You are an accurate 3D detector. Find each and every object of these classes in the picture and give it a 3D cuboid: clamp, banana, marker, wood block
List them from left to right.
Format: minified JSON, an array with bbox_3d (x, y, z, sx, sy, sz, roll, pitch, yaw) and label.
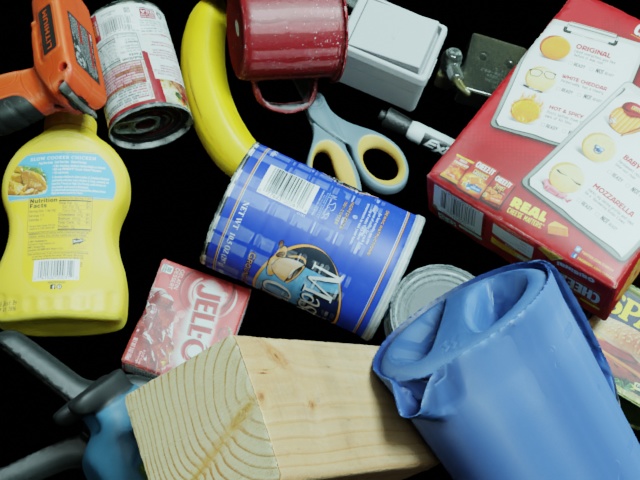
[{"bbox_3d":[-0.166,0.141,0.760,0.171,0.039,0.120,16,76,-3],"label":"clamp"},{"bbox_3d":[-0.081,-0.121,0.885,0.069,0.037,0.198,-6,68,-43],"label":"banana"},{"bbox_3d":[-0.015,0.124,0.693,0.091,0.205,0.090,-30,69,25],"label":"wood block"},{"bbox_3d":[0.104,-0.080,0.901,0.121,0.020,0.020,27,66,4],"label":"marker"}]

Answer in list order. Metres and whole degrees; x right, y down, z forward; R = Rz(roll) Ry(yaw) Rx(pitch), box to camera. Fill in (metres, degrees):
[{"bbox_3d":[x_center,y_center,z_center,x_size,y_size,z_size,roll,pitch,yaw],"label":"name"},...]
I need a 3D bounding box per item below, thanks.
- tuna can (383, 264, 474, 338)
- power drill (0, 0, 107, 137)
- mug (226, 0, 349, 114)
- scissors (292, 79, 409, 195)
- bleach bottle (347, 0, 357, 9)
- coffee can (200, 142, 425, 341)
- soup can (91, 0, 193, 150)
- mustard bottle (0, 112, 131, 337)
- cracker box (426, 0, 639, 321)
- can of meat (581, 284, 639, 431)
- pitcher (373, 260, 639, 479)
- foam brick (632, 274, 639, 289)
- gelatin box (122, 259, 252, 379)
[{"bbox_3d":[0.093,0.064,0.831,0.086,0.034,0.086,3,67,-7],"label":"tuna can"},{"bbox_3d":[-0.263,-0.126,0.815,0.188,0.057,0.184,-23,64,12],"label":"power drill"},{"bbox_3d":[-0.029,-0.159,0.861,0.081,0.117,0.093,-5,25,-14],"label":"mug"},{"bbox_3d":[0.016,-0.110,0.903,0.096,0.016,0.202,-6,68,-12],"label":"scissors"},{"bbox_3d":[0.098,-0.311,0.975,0.102,0.068,0.250,44,66,10],"label":"bleach bottle"},{"bbox_3d":[-0.005,0.001,0.805,0.140,0.103,0.102,25,66,2],"label":"coffee can"},{"bbox_3d":[-0.147,-0.133,0.861,0.068,0.068,0.102,-12,69,-13],"label":"soup can"},{"bbox_3d":[-0.193,-0.024,0.813,0.096,0.058,0.191,-2,68,-3],"label":"mustard bottle"},{"bbox_3d":[0.209,-0.069,0.825,0.164,0.072,0.213,33,71,21],"label":"cracker box"},{"bbox_3d":[0.235,0.088,0.830,0.102,0.057,0.084,31,69,6],"label":"can of meat"},{"bbox_3d":[0.157,0.140,0.727,0.149,0.145,0.243,-32,101,1],"label":"pitcher"},{"bbox_3d":[0.276,0.032,0.848,0.053,0.078,0.051,32,68,6],"label":"foam brick"},{"bbox_3d":[-0.099,0.067,0.804,0.073,0.030,0.089,20,66,0],"label":"gelatin box"}]
